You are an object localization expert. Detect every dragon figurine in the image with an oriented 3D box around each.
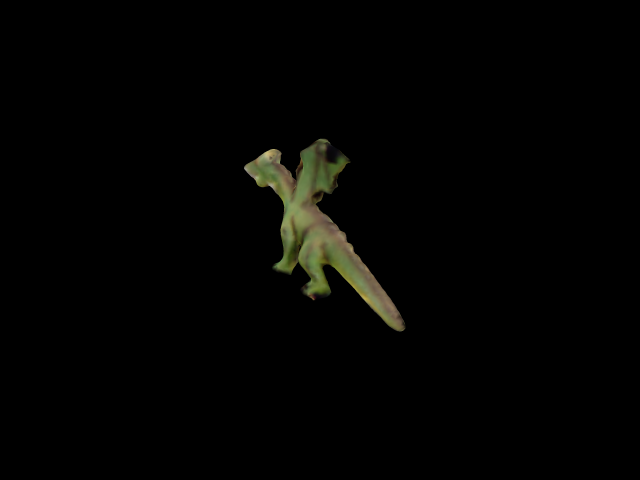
[{"bbox_3d":[0.003,-0.043,0.850,0.123,0.238,0.415,-21,35,-35],"label":"dragon figurine"}]
